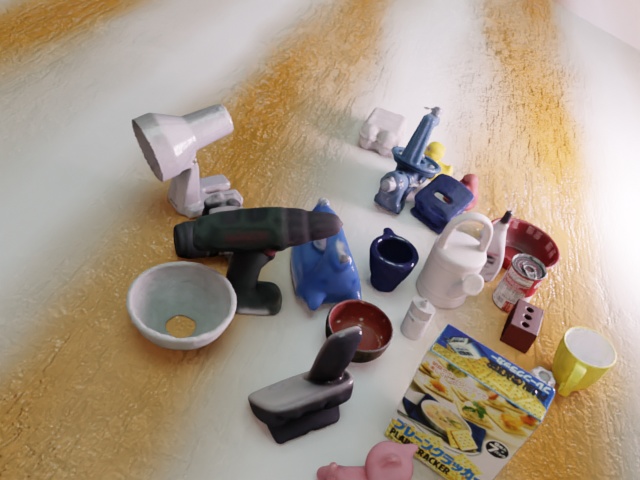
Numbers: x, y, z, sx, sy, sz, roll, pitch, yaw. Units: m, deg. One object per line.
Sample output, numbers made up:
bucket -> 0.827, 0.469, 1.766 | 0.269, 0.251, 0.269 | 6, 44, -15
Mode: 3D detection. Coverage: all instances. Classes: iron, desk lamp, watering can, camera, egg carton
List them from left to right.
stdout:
desk lamp -> -0.248, -0.154, 1.090 | 0.204, 0.213, 0.117 | -18, 51, -33
camera -> -0.197, -0.023, 1.046 | 0.137, 0.101, 0.143 | -6, 45, -23
iron -> 0.010, 0.004, 1.050 | 0.119, 0.141, 0.258 | 1, 43, -17
egg carton -> 0.163, -0.280, 1.471 | 0.107, 0.069, 0.150 | 21, 41, 6
watering can -> 0.257, 0.034, 1.053 | 0.101, 0.194, 0.172 | -9, 46, -26

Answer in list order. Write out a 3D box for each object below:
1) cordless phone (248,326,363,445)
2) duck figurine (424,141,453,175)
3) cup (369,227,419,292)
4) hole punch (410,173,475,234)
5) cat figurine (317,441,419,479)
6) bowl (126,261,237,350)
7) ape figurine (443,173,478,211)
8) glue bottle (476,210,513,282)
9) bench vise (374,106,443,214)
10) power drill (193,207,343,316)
cordless phone -> -0.017, 0.188, 0.801 | 0.148, 0.185, 0.094 | -16, 50, -31
duck figurine -> 0.281, -0.198, 1.404 | 0.104, 0.086, 0.078 | 26, 42, 12
cup -> 0.126, 0.042, 1.079 | 0.092, 0.095, 0.117 | 4, 42, -13
hole punch -> 0.271, -0.081, 1.265 | 0.101, 0.091, 0.108 | -27, 56, -38
cat figurine -> 0.066, 0.303, 0.749 | 0.128, 0.118, 0.067 | 4, 42, -13
bowl -> -0.218, 0.115, 0.904 | 0.167, 0.075, 0.167 | 9, 41, -8
ape figurine -> 0.336, -0.115, 1.324 | 0.076, 0.092, 0.078 | 12, 41, -3
glue bottle -> 0.335, 0.009, 1.122 | 0.078, 0.173, 0.037 | 10, 41, -6
bench vise -> 0.210, -0.171, 1.249 | 0.121, 0.220, 0.207 | 19, 41, 5
power drill -> -0.093, 0.029, 0.938 | 0.230, 0.208, 0.075 | 5, 42, -12
